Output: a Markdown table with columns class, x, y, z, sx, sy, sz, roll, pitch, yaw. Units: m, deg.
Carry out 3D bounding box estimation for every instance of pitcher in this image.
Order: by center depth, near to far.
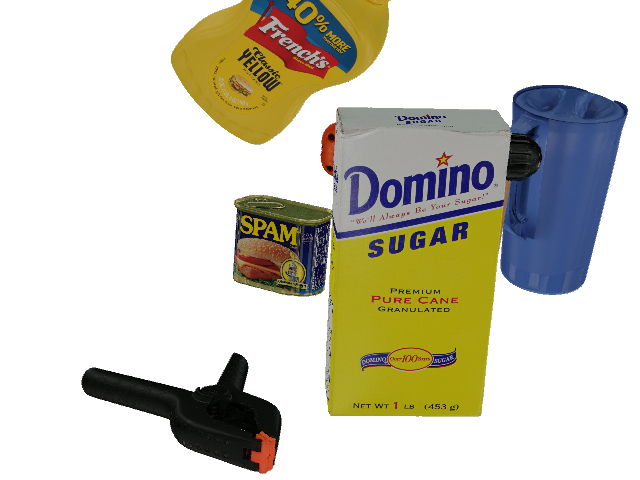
| class | x | y | z | sx | sy | sz | roll | pitch | yaw |
| --- | --- | --- | --- | --- | --- | --- | --- | --- | --- |
| pitcher | 0.279 | -0.057 | 1.299 | 0.149 | 0.243 | 0.145 | 4 | 27 | 1 |

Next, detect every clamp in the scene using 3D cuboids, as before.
| class | x | y | z | sx | sy | sz | roll | pitch | yaw |
| --- | --- | --- | --- | --- | --- | --- | --- | --- | --- |
| clamp | -0.089 | 0.144 | 0.930 | 0.164 | 0.036 | 0.210 | -6 | 17 | -39 |

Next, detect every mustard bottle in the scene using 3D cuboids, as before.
| class | x | y | z | sx | sy | sz | roll | pitch | yaw |
| --- | --- | --- | --- | --- | --- | --- | --- | --- | --- |
| mustard bottle | -0.011 | -0.144 | 0.724 | 0.192 | 0.096 | 0.058 | -30 | 21 | 40 |

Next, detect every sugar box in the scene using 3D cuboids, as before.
| class | x | y | z | sx | sy | sz | roll | pitch | yaw |
| --- | --- | --- | --- | --- | --- | --- | --- | --- | --- |
| sugar box | 0.052 | 0.015 | 0.605 | 0.093 | 0.176 | 0.048 | 0 | 25 | -3 |

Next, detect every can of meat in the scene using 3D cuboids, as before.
| class | x | y | z | sx | sy | sz | roll | pitch | yaw |
| --- | --- | --- | --- | --- | --- | --- | --- | --- | --- |
| can of meat | -0.040 | 0.006 | 1.090 | 0.102 | 0.084 | 0.057 | 13 | 18 | 27 |

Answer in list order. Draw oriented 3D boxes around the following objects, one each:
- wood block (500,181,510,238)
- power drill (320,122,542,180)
| class | x | y | z | sx | sy | sz | roll | pitch | yaw |
| --- | --- | --- | --- | --- | --- | --- | --- | --- | --- |
| wood block | 0.140 | 0.026 | 1.192 | 0.090 | 0.206 | 0.090 | 19 | 25 | 28 |
| power drill | 0.088 | -0.009 | 0.908 | 0.184 | 0.188 | 0.057 | 3 | 16 | -1 |
